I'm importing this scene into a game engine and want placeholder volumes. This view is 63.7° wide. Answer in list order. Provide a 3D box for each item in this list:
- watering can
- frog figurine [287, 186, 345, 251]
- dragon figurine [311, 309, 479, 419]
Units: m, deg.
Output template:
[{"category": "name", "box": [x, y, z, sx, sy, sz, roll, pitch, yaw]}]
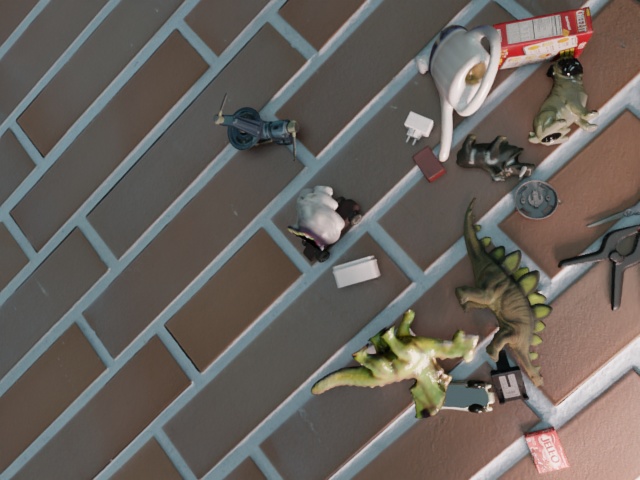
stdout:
[{"category": "watering can", "box": [0.340, -0.388, 1.303, 0.104, 0.229, 0.339, 1, -43, -21]}, {"category": "frog figurine", "box": [0.004, -0.068, 1.345, 0.137, 0.161, 0.121, 28, -12, 0]}, {"category": "dragon figurine", "box": [0.199, 0.328, 1.244, 0.407, 0.244, 0.122, -41, -5, 11]}]
